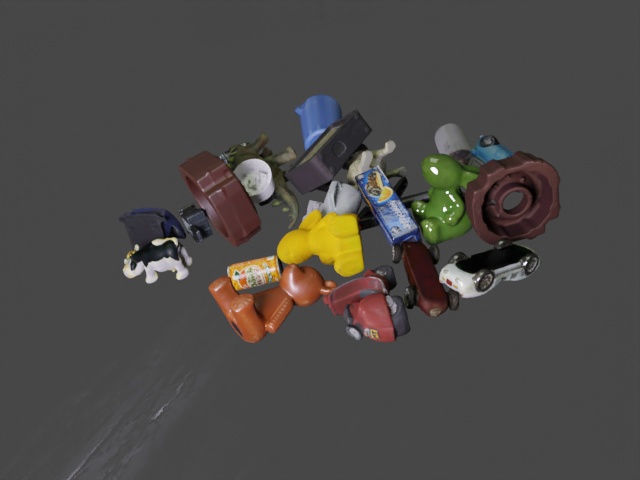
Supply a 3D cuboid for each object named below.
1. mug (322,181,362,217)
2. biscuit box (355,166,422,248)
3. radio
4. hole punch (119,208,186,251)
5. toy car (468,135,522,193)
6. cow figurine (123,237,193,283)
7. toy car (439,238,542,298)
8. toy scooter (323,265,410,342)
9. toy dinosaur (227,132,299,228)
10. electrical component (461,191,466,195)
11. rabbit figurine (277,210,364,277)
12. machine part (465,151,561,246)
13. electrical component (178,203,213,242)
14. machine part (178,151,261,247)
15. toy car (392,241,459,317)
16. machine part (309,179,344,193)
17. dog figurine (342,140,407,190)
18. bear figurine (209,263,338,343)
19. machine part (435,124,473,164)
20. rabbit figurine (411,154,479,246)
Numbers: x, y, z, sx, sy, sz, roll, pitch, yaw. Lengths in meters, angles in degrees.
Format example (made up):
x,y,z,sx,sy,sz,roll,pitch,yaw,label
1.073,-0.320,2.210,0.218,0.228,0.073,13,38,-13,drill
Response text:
x,y,z,sx,sy,sz,roll,pitch,yaw,label
0.042,-0.069,1.192,0.081,0.109,0.107,3,50,19,mug
0.140,-0.063,1.114,0.059,0.062,0.203,-25,50,-2,biscuit box
0.025,-0.220,1.331,0.131,0.073,0.229,-19,29,54,radio
-0.404,-0.029,1.318,0.142,0.115,0.092,2,28,26,hole punch
0.380,-0.148,1.178,0.103,0.109,0.162,-38,43,7,toy car
-0.378,0.042,1.204,0.167,0.098,0.068,-7,39,14,cow figurine
0.292,0.046,0.912,0.202,0.056,0.074,-14,33,-31,toy car
0.074,0.112,0.914,0.135,0.075,0.184,-14,29,3,toy scooter
-0.151,-0.167,1.436,0.198,0.104,0.472,-35,41,-16,toy dinosaur
0.294,-0.081,1.169,0.063,0.021,0.094,-25,33,-14,electrical component
-0.002,-0.003,1.086,0.173,0.121,0.162,-14,27,4,rabbit figurine
0.356,-0.075,0.997,0.179,0.179,0.056,-15,28,1,machine part
-0.299,-0.037,1.314,0.048,0.074,0.119,-30,30,-21,electrical component
-0.230,-0.098,1.251,0.087,0.201,0.201,-37,36,-14,machine part
0.182,0.065,0.959,0.089,0.053,0.202,-1,31,-4,toy car
0.012,-0.142,1.379,0.084,0.039,0.139,-23,29,-28,machine part
0.096,-0.170,1.346,0.172,0.121,0.191,-27,19,-28,dog figurine
-0.076,0.092,0.965,0.196,0.131,0.120,-35,38,-18,bear figurine
0.332,-0.222,1.322,0.079,0.079,0.243,-10,32,9,machine part
0.258,-0.091,1.060,0.159,0.170,0.121,-10,32,10,rabbit figurine
